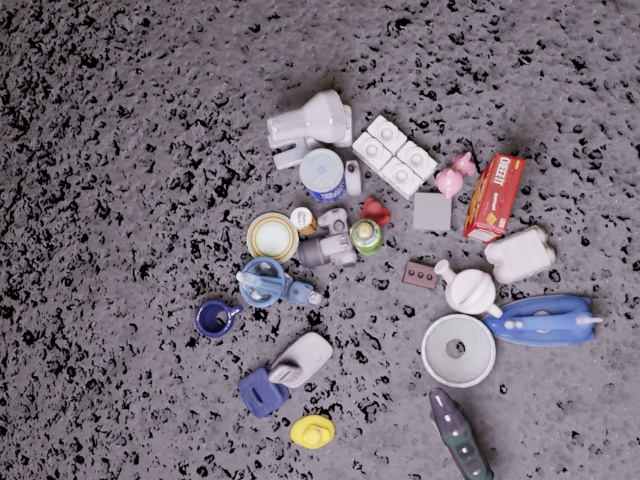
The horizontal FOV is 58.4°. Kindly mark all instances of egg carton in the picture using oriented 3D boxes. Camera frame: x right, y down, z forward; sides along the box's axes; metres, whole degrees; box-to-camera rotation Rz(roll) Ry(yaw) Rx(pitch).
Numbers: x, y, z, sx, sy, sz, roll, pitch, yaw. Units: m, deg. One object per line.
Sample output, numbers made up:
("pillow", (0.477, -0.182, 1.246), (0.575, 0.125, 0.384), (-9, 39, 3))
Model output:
("egg carton", (0.470, 0.036, 1.344), (0.150, 0.069, 0.107), (-24, 81, 3))

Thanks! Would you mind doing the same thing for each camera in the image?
("camera", (0.013, 0.005, 1.382), (0.136, 0.101, 0.143), (-15, 82, 5))

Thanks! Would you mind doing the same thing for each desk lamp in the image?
("desk lamp", (-0.036, -0.258, 1.360), (0.203, 0.213, 0.118), (-18, 82, 4))

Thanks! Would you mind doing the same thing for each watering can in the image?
("watering can", (0.334, 0.114, 1.287), (0.172, 0.194, 0.101), (17, 86, 8))

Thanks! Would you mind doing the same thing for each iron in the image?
("iron", (0.493, 0.186, 1.288), (0.258, 0.141, 0.119), (-6, 83, 6))

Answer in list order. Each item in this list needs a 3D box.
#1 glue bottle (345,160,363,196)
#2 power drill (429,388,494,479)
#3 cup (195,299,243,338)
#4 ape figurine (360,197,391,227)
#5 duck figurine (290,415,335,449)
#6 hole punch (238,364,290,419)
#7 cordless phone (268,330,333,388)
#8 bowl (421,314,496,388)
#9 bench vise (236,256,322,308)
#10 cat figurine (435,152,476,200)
("glue bottle", (0.078, -0.155, 1.357), (0.037, 0.173, 0.078), (-4, 83, 6))
("power drill", (0.294, 0.417, 1.250), (0.075, 0.208, 0.229), (-29, 81, 3))
("cup", (-0.234, 0.185, 1.392), (0.117, 0.095, 0.091), (-22, 81, 3))
("ape figurine", (0.131, -0.069, 1.382), (0.076, 0.092, 0.078), (-20, 82, 4))
("duck figurine", (-0.020, 0.456, 1.342), (0.104, 0.086, 0.077), (-5, 83, 6))
("hole punch", (-0.137, 0.365, 1.362), (0.101, 0.091, 0.108), (-35, 81, 2))
("cordless phone", (-0.050, 0.277, 1.315), (0.094, 0.185, 0.147), (44, 90, 9))
("bowl", (0.318, 0.256, 1.333), (0.167, 0.075, 0.167), (-1, 83, 6))
("bench vise", (-0.102, 0.095, 1.324), (0.207, 0.220, 0.121), (-2, 83, 6))
("cat figurine", (0.320, -0.155, 1.358), (0.067, 0.118, 0.128), (36, 89, 9))
